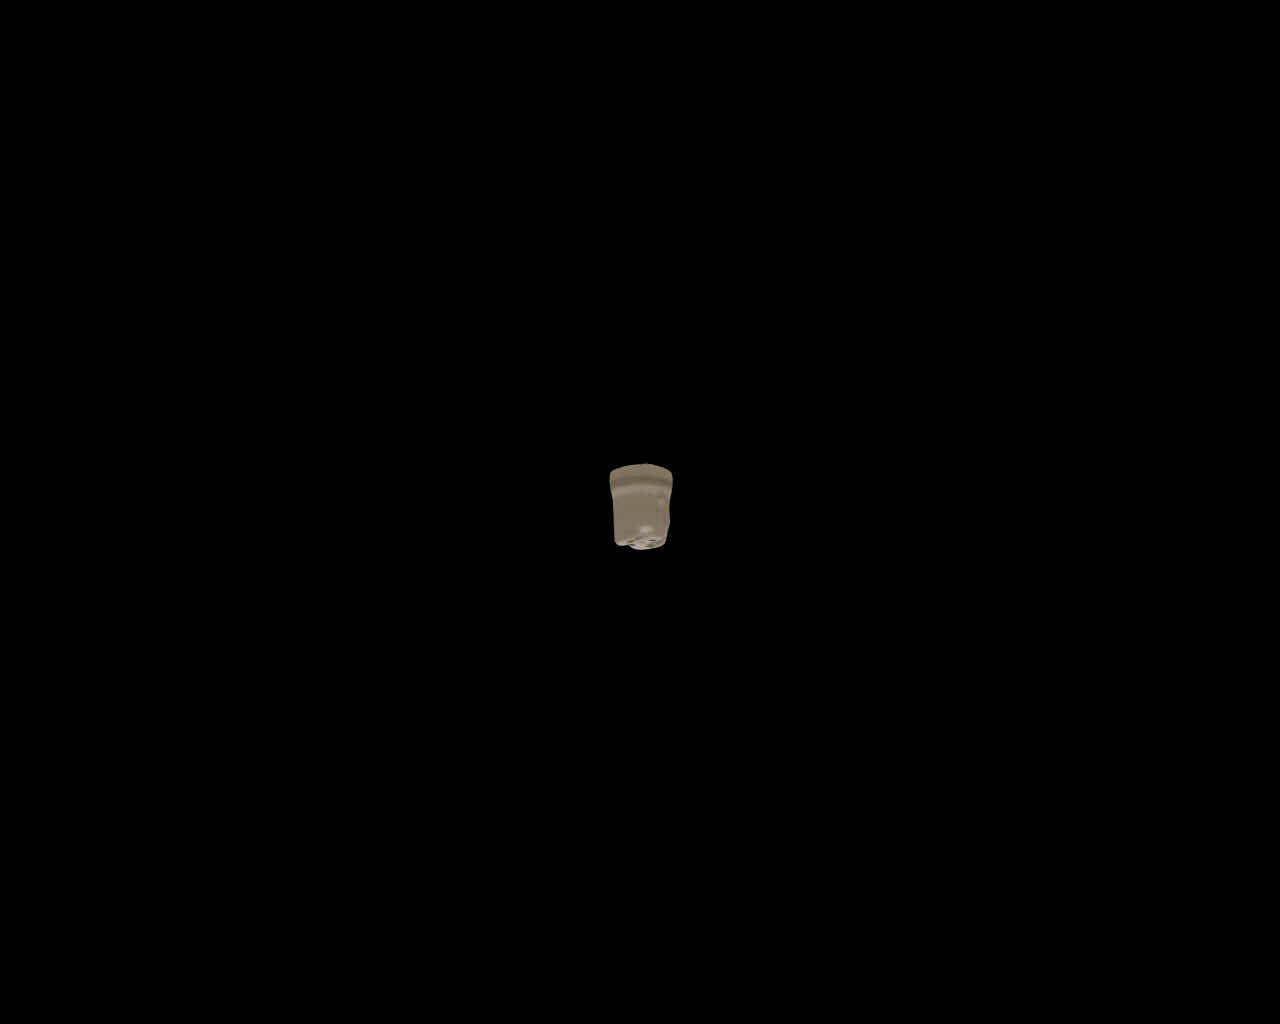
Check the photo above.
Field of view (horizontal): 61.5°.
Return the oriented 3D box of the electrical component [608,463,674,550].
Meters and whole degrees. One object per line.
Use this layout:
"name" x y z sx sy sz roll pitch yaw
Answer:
"electrical component" 0.001 -0.003 0.650 0.040 0.046 0.040 0 -13 0
